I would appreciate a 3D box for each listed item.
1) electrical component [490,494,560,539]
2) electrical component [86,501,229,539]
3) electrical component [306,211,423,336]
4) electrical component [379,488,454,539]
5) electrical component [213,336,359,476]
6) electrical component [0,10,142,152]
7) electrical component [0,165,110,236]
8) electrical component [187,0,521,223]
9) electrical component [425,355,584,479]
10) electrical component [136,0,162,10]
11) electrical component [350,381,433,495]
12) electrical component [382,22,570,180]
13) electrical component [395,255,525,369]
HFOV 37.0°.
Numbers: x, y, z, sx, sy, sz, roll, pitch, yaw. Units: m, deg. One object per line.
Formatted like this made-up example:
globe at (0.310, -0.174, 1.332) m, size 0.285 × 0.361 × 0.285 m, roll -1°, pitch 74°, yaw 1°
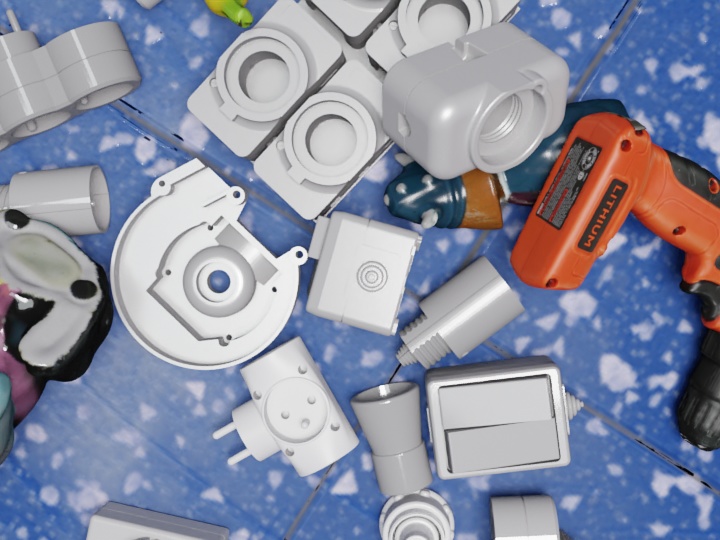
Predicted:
electrical component at (0.084, 0.201, 0.639) m, size 0.074 × 0.052 × 0.138 m, roll -3°, pitch 53°, yaw 3°
electrical component at (-0.132, 0.183, 0.665) m, size 0.083 × 0.076 × 0.047 m, roll 12°, pitch 93°, yaw 2°
electrical component at (0.000, 0.000, 0.641) m, size 0.061 × 0.096 × 0.061 m, roll 16°, pitch 93°, yaw 3°
electrical component at (0.035, 0.163, 0.663) m, size 0.048 × 0.062 × 0.048 m, roll 0°, pitch 92°, yaw 3°
electrical component at (-0.053, 0.094, 0.673) m, size 0.079 × 0.044 × 0.077 m, roll -30°, pitch 90°, yaw 3°
electrical component at (-0.213, -0.124, 0.670) m, size 0.138 × 0.052 × 0.073 m, roll -23°, pitch 91°, yaw 4°
electrical component at (-0.203, -0.041, 0.677) m, size 0.081 × 0.043 × 0.043 m, roll -5°, pitch 92°, yaw 3°
electrical component at (-0.003, -0.131, 0.655) m, size 0.105 × 0.060 × 0.186 m, roll 43°, pitch 94°, yaw 1°
electrical component at (0.090, 0.089, 0.658) m, size 0.096 × 0.061 × 0.061 m, roll -7°, pitch 92°, yaw 3°
electrical component at (-0.144, -0.237, 0.662) m, size 0.074 × 0.052 × 0.138 m, roll -36°, pitch 90°, yaw 4°
electrical component at (0.023, 0.107, 0.673) m, size 0.044 × 0.044 × 0.065 m, roll -13°, pitch 96°, yaw 3°
electrical component at (0.068, -0.093, 0.603) m, size 0.095 × 0.053 × 0.059 m, roll -25°, pitch 48°, yaw -22°
electrical component at (0.057, 0.032, 0.666) m, size 0.081 × 0.043 × 0.043 m, roll -37°, pitch 90°, yaw 4°
